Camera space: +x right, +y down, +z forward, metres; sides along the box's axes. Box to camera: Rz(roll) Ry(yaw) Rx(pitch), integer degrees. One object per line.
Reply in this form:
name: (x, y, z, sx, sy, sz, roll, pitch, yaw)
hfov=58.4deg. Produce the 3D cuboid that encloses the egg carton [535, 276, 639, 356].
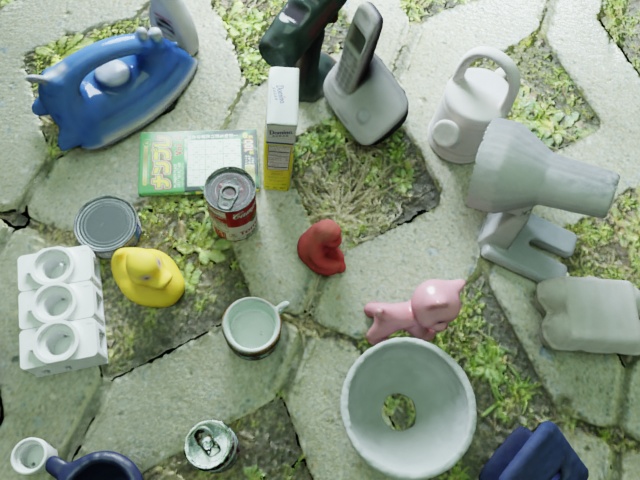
egg carton: (0.372, 0.104, 0.787, 0.150, 0.069, 0.107, 3, 67, -3)

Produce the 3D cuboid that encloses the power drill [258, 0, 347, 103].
power drill: (-0.006, -0.316, 0.859, 0.075, 0.208, 0.230, 33, 68, 10)

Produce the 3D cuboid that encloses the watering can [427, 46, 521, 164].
watering can: (0.226, -0.196, 0.835, 0.101, 0.194, 0.173, 18, 67, 3)

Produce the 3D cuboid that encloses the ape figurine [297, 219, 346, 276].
ape figurine: (0.007, 0.003, 0.788, 0.076, 0.092, 0.078, 17, 67, 3)

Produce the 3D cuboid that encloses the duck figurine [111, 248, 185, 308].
duck figurine: (-0.232, 0.039, 0.756, 0.104, 0.086, 0.077, 31, 68, 9)

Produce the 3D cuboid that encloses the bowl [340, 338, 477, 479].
bowl: (0.105, 0.212, 0.716, 0.167, 0.075, 0.167, 2, 67, -4)

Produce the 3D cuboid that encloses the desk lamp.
desk lamp: (0.283, -0.051, 0.767, 0.203, 0.213, 0.118, 25, 67, 6)

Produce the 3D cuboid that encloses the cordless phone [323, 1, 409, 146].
cordless phone: (0.075, -0.243, 0.848, 0.094, 0.185, 0.147, -30, 72, -16)

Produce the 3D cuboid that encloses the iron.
iron: (-0.298, -0.247, 0.842, 0.259, 0.141, 0.118, -37, 74, -18)

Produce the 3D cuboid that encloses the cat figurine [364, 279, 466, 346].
cat figurine: (0.126, 0.090, 0.746, 0.128, 0.118, 0.067, -7, 67, -7)

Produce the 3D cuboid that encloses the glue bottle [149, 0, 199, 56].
glue bottle: (-0.232, -0.359, 0.878, 0.078, 0.173, 0.037, 28, 68, 8)

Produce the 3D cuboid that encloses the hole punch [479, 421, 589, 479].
hole punch: (0.267, 0.285, 0.689, 0.101, 0.091, 0.109, 43, 70, 13)

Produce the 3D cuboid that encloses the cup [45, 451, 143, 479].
cup: (-0.248, 0.282, 0.645, 0.117, 0.095, 0.092, 28, 68, 8)
